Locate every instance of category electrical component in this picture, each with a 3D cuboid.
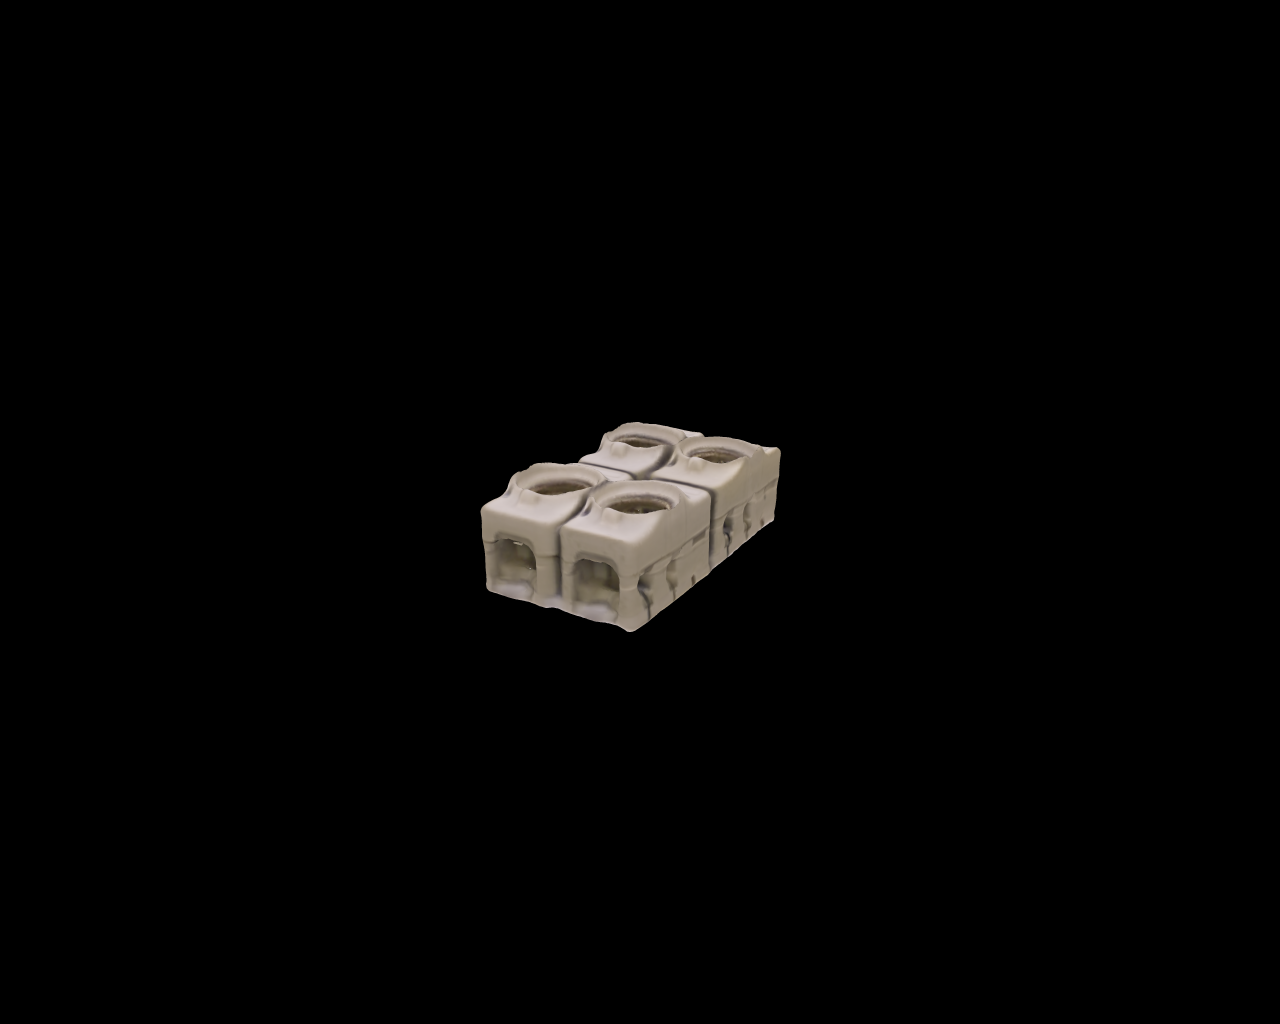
[{"bbox_3d":[0.001,-0.003,0.650,0.105,0.060,0.186,13,26,29],"label":"electrical component"}]
